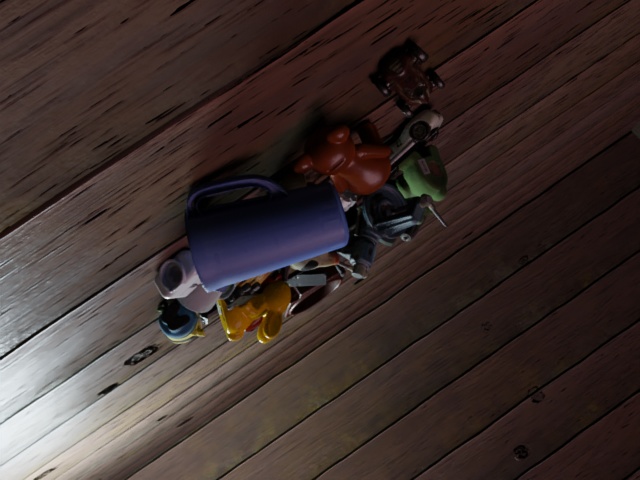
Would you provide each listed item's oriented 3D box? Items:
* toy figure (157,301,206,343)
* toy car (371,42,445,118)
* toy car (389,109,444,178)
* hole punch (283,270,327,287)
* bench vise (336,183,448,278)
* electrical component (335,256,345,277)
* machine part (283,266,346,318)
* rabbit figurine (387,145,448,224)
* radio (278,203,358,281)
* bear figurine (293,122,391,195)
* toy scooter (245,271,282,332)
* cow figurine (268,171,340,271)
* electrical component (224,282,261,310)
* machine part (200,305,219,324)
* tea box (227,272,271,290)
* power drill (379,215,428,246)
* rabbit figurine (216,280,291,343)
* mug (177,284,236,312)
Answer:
[{"bbox_3d":[-0.306,0.177,1.158,0.089,0.082,0.180,-13,168,-6],"label":"toy figure"},{"bbox_3d":[0.153,-0.255,0.886,0.089,0.053,0.202,-43,161,16],"label":"toy car"},{"bbox_3d":[0.168,-0.188,1.100,0.201,0.056,0.073,-42,169,29],"label":"toy car"},{"bbox_3d":[-0.043,0.067,1.385,0.116,0.092,0.142,-6,164,-3],"label":"hole punch"},{"bbox_3d":[0.132,-0.033,1.101,0.241,0.128,0.223,-20,-144,53],"label":"bench vise"},{"bbox_3d":[0.041,0.030,1.352,0.048,0.119,0.074,-35,161,2],"label":"electrical component"},{"bbox_3d":[-0.032,0.133,1.562,0.201,0.087,0.201,-29,164,-22],"label":"machine part"},{"bbox_3d":[0.215,-0.121,1.257,0.121,0.159,0.170,-33,-178,-41],"label":"rabbit figurine"},{"bbox_3d":[-0.003,-0.004,1.249,0.230,0.073,0.131,-31,164,-14],"label":"radio"},{"bbox_3d":[0.032,-0.147,0.892,0.120,0.132,0.195,-43,144,23],"label":"bear figurine"},{"bbox_3d":[-0.144,0.142,1.343,0.184,0.075,0.135,-53,180,-36],"label":"toy scooter"},{"bbox_3d":[-0.037,-0.033,0.978,0.127,0.086,0.194,-18,119,-22],"label":"cow figurine"},{"bbox_3d":[-0.168,0.118,1.119,0.094,0.021,0.063,-37,163,21],"label":"electrical component"},{"bbox_3d":[-0.236,0.155,1.300,0.139,0.039,0.084,-32,170,-37],"label":"machine part"},{"bbox_3d":[-0.138,0.038,1.111,0.098,0.068,0.169,-12,154,-50],"label":"tea box"},{"bbox_3d":[0.216,-0.058,1.405,0.232,0.086,0.207,-62,-177,-29],"label":"power drill"},{"bbox_3d":[-0.140,0.151,1.222,0.173,0.162,0.122,-18,166,-24],"label":"rabbit figurine"},{"bbox_3d":[-0.211,0.080,1.046,0.109,0.081,0.107,19,121,-33],"label":"mug"}]
